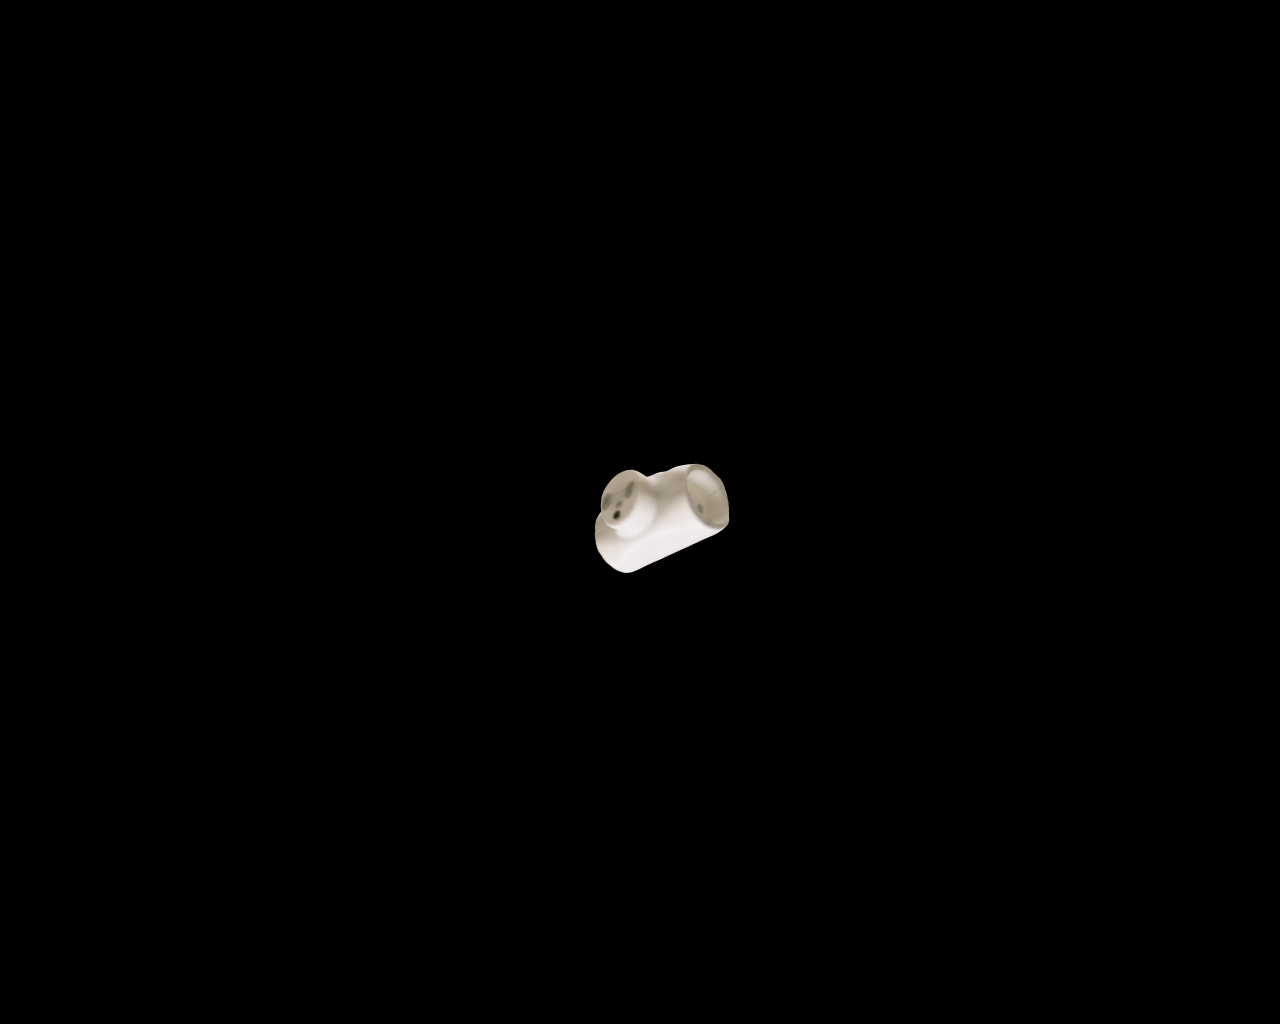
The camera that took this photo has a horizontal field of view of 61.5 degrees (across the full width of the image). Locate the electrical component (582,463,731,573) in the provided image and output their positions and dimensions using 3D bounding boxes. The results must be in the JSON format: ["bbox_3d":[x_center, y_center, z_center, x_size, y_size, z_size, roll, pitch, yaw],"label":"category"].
[{"bbox_3d":[0.001,-0.003,0.650,0.077,0.044,0.079,-27,-42,36],"label":"electrical component"}]
